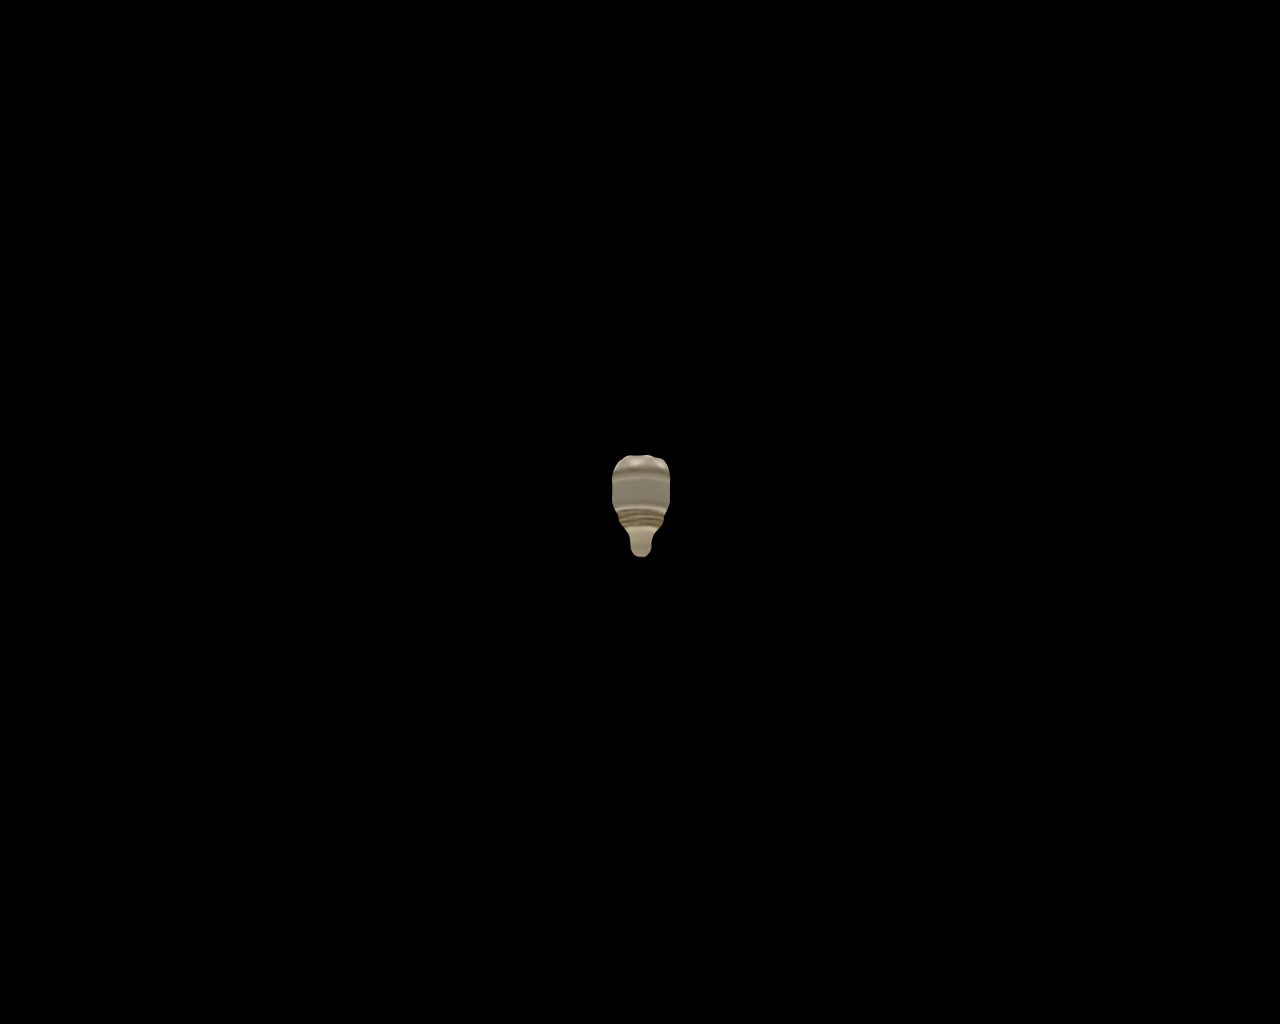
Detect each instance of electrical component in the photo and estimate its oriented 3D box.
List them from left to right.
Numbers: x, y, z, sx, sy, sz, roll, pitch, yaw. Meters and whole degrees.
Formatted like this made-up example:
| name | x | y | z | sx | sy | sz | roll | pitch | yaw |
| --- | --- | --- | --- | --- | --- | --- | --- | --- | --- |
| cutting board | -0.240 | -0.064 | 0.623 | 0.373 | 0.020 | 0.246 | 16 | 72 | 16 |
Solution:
| name | x | y | z | sx | sy | sz | roll | pitch | yaw |
| --- | --- | --- | --- | --- | --- | --- | --- | --- | --- |
| electrical component | 0.001 | -0.003 | 0.650 | 0.035 | 0.061 | 0.035 | 0 | -10 | 0 |
